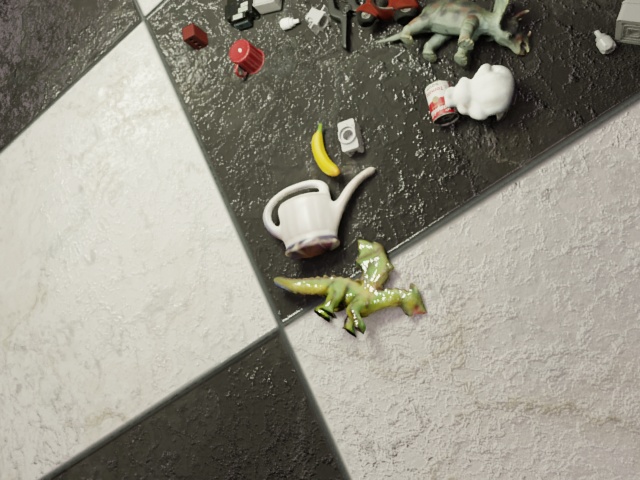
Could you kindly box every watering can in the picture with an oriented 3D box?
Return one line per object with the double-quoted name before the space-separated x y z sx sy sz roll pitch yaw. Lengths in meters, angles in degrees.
"watering can" 0.004 -0.072 1.429 0.346 0.103 0.228 -16 69 14

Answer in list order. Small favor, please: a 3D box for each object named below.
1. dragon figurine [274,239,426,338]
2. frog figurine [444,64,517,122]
"dragon figurine" 0.086 0.108 1.365 0.414 0.120 0.245 29 75 26
"frog figurine" 0.395 -0.366 1.270 0.159 0.124 0.136 8 103 -6
